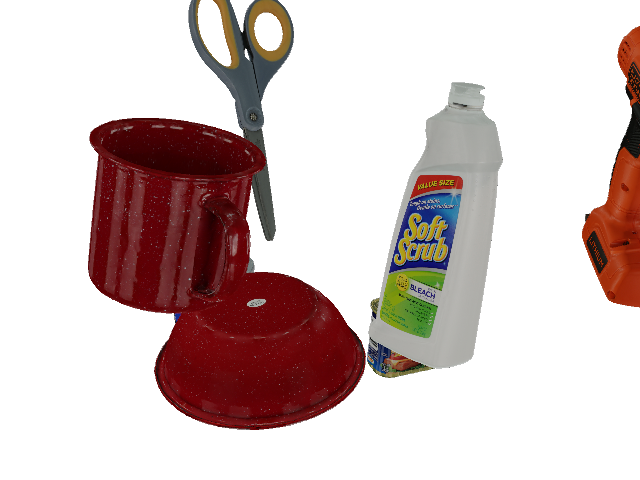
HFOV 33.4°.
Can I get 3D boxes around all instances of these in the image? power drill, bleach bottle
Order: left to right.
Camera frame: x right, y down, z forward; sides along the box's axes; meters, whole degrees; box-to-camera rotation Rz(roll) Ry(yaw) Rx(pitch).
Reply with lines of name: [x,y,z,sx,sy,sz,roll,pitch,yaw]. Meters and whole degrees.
bleach bottle: [0.108,-0.018,0.964,0.067,0.251,0.103,-9,23,-42]
power drill: [0.250,-0.044,0.791,0.057,0.188,0.184,4,35,-2]

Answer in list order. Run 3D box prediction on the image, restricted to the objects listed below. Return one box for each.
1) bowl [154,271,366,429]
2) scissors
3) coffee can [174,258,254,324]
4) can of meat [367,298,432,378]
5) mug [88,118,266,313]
bowl: [-0.046,0.070,0.804,0.162,0.055,0.162,-2,30,1]
scissors: [-0.042,-0.108,0.840,0.096,0.202,0.016,-23,1,-30]
coffee can: [-0.127,0.095,1.301,0.103,0.140,0.103,-2,24,1]
can of meat: [0.109,0.116,1.315,0.101,0.084,0.057,-8,29,-25]
mug: [-0.074,-0.008,0.568,0.093,0.081,0.117,-9,29,-39]
